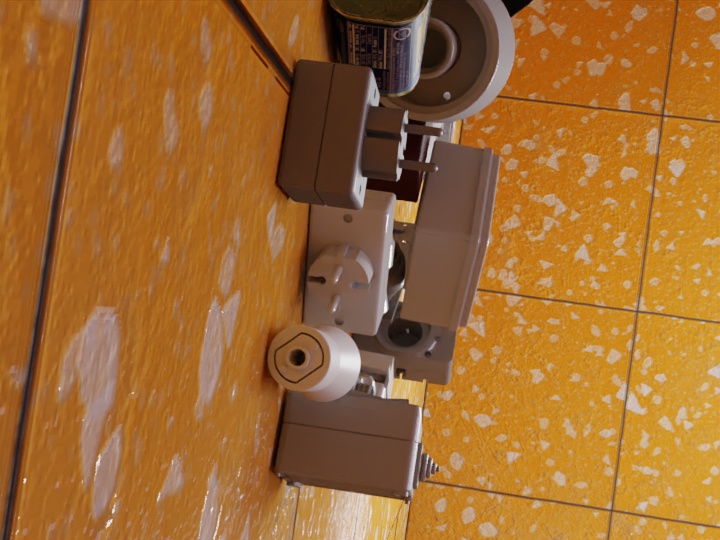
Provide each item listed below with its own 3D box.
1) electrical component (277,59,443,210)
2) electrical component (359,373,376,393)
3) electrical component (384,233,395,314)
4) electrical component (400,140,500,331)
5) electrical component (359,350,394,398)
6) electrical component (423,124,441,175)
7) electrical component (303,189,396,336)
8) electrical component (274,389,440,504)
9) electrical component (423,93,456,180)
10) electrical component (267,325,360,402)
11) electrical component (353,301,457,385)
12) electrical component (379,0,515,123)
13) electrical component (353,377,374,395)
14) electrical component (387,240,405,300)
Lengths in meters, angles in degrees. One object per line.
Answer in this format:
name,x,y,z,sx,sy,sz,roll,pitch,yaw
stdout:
electrical component,0.003,-0.066,0.552,0.047,0.077,0.065,50,48,-81
electrical component,-0.008,0.112,0.852,0.035,0.035,0.061,-7,107,-83
electrical component,0.000,0.000,0.743,0.045,0.045,0.055,-60,156,-73
electrical component,0.071,-0.027,0.854,0.108,0.056,0.108,97,5,-48
electrical component,0.002,0.106,0.905,0.081,0.042,0.063,85,18,-60
electrical component,0.036,-0.107,0.890,0.055,0.055,0.047,84,18,-64
electrical component,-0.010,0.001,0.650,0.075,0.047,0.083,-66,163,-65
electrical component,0.002,0.105,0.655,0.061,0.096,0.061,78,20,-73
electrical component,0.060,-0.161,0.995,0.150,0.062,0.089,-75,170,-49
electrical component,-0.027,0.050,0.591,0.065,0.044,0.044,37,61,-77
electrical component,0.041,0.064,0.969,0.055,0.089,0.050,87,12,-59
electrical component,0.050,-0.153,0.743,0.060,0.108,0.108,-39,137,-71
electrical component,-0.005,0.093,0.727,0.043,0.062,0.043,8,90,-82
electrical component,0.016,-0.007,0.879,0.062,0.043,0.043,87,12,-51
